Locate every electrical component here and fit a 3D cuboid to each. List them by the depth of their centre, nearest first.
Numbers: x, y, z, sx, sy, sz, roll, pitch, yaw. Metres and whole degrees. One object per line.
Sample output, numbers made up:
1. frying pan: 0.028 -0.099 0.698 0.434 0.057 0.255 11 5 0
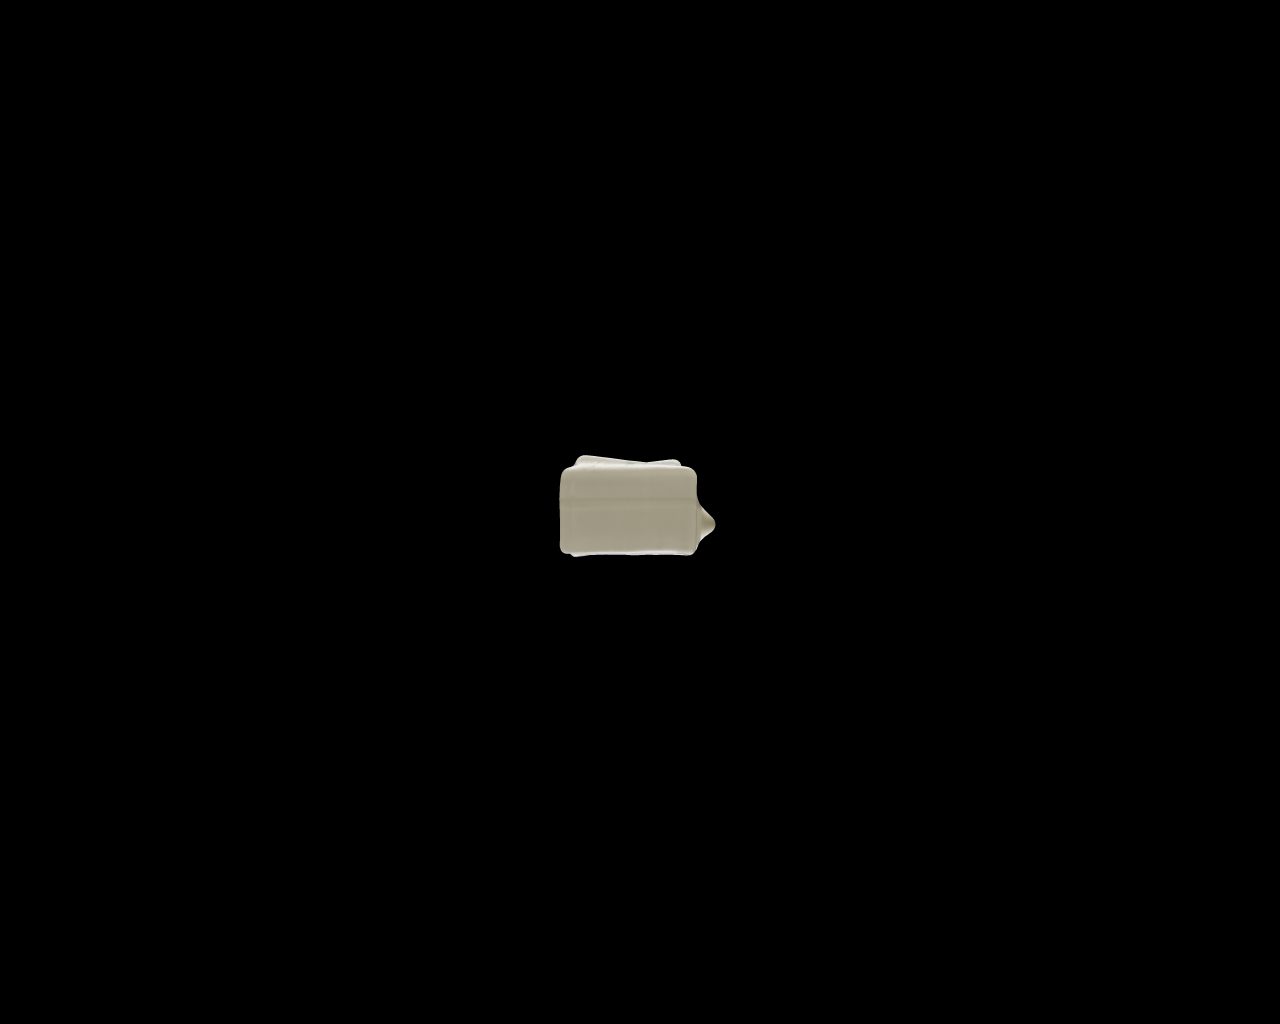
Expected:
1. electrical component: 0.001 -0.003 0.650 0.096 0.061 0.061 0 -4 2
